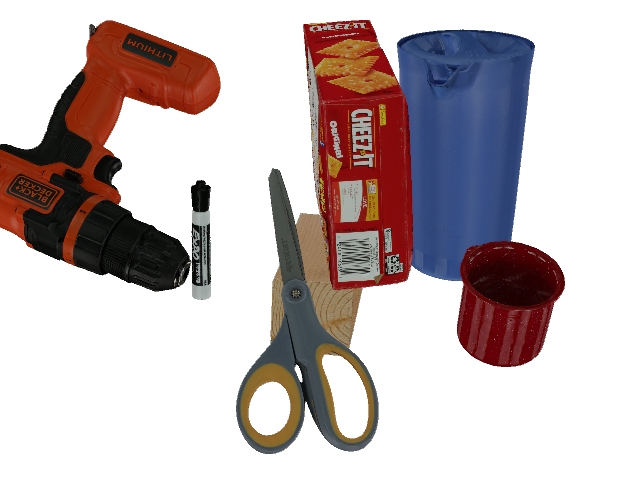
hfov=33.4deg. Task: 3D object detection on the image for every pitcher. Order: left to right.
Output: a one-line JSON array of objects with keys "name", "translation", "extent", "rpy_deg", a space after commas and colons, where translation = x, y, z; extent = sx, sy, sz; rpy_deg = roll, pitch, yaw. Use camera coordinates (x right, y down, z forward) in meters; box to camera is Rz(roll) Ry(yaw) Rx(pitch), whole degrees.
[{"name": "pitcher", "translation": [0.148, -0.091, 1.092], "extent": [0.149, 0.243, 0.145], "rpy_deg": [-10, 25, -19]}]

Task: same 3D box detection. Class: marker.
[{"name": "marker", "translation": [-0.116, 0.000, 1.033], "extent": [0.020, 0.121, 0.020], "rpy_deg": [2, 23, -1]}]

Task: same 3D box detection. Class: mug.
[{"name": "mug", "translation": [0.163, 0.053, 0.980], "extent": [0.093, 0.081, 0.117], "rpy_deg": [-16, 43, -21]}]

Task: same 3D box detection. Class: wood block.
[{"name": "wood block", "translation": [0.003, 0.047, 1.270], "extent": [0.091, 0.090, 0.206], "rpy_deg": [6, 23, 5]}]

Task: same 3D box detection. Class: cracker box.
[{"name": "cracker box", "translation": [0.030, -0.081, 0.912], "extent": [0.072, 0.164, 0.213], "rpy_deg": [-5, 27, -2]}]

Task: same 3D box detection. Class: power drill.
[{"name": "power drill", "translation": [-0.147, -0.064, 0.778], "extent": [0.184, 0.187, 0.057], "rpy_deg": [23, -30, 8]}]

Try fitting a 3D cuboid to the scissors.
[{"name": "scissors", "translation": [-0.030, 0.050, 0.685], "extent": [0.096, 0.202, 0.016], "rpy_deg": [-24, -25, -8]}]
